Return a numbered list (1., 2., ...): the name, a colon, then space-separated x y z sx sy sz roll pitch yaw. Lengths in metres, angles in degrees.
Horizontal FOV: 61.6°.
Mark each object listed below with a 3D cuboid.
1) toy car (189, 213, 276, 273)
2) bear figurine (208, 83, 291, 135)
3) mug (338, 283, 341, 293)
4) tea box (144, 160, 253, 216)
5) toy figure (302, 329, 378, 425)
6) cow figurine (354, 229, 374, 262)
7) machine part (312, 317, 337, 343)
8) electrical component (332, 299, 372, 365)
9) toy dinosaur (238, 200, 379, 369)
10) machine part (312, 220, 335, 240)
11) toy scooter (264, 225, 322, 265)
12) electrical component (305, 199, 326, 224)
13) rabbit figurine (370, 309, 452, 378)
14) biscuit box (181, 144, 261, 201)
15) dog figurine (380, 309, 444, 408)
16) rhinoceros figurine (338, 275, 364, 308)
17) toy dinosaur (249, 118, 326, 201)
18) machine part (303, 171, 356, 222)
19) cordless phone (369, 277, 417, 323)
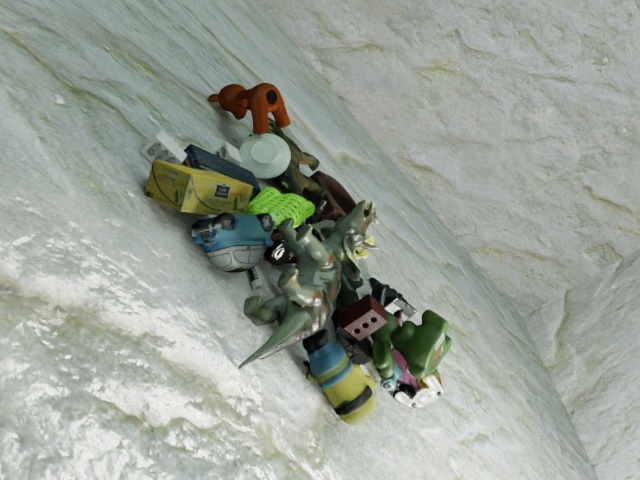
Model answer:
1. toy car: -0.150 0.007 0.964 0.161 0.109 0.103 -3 81 -58
2. bear figurine: -0.188 -0.342 1.394 0.120 0.196 0.131 -30 115 -44
3. mug: -0.012 0.085 1.142 0.107 0.109 0.081 11 45 -45
4. tea box: -0.212 -0.088 0.958 0.098 0.068 0.169 22 10 26
5. toy figure: 0.032 0.254 0.983 0.180 0.082 0.089 57 38 -12
6. cow figurine: 0.079 0.033 1.467 0.068 0.098 0.167 54 38 -16
7. machine part: -0.001 0.176 1.064 0.039 0.084 0.139 95 -26 -73
8. electrical component: 0.060 0.208 1.155 0.134 0.058 0.115 44 23 -23
9. toy dinosaur: -0.017 0.091 0.990 0.192 0.131 0.405 42 57 -29
10. machine part: -0.003 -0.004 1.345 0.079 0.079 0.243 54 19 3
11. toy scooter: -0.075 0.000 1.162 0.184 0.075 0.135 3 27 -42
12. electrical component: -0.015 -0.063 1.392 0.021 0.094 0.063 34 16 7
13. rabbit figurine: 0.174 0.219 1.152 0.170 0.159 0.121 22 -22 34
14. biscuit box: -0.208 -0.128 1.116 0.202 0.059 0.063 19 37 -57
15. dog figurine: 0.195 0.270 1.287 0.191 0.108 0.219 42 20 -27
16. rhinoceros figurine: 0.048 0.115 1.277 0.112 0.073 0.190 17 42 -42
17. toy dinosaur: -0.100 -0.227 1.467 0.198 0.105 0.472 33 22 -36
18. machine part: 0.040 -0.095 1.579 0.201 0.087 0.201 23 37 -55
19. cordless phone: 0.172 0.151 1.501 0.146 0.089 0.184 34 16 -41
